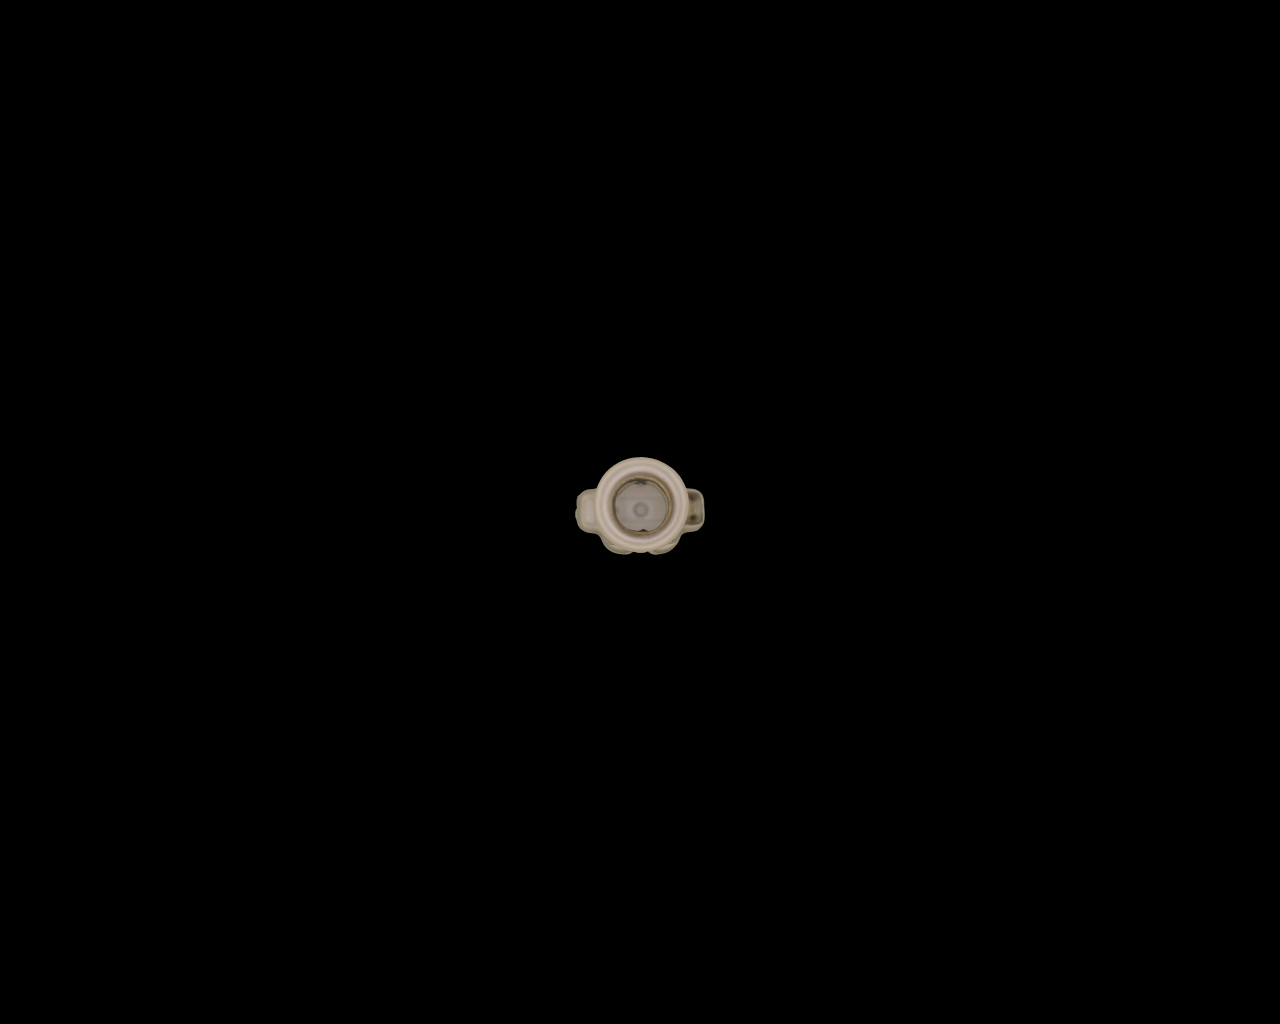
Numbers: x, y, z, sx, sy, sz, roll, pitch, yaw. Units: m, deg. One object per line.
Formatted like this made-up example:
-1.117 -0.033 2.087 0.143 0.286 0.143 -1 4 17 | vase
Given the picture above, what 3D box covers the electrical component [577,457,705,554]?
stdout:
0.001 -0.003 0.650 0.078 0.058 0.057 0 -4 0 | electrical component
